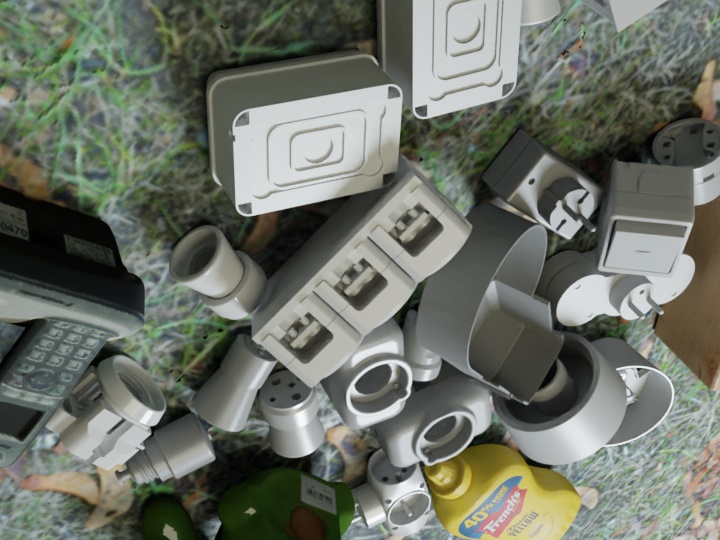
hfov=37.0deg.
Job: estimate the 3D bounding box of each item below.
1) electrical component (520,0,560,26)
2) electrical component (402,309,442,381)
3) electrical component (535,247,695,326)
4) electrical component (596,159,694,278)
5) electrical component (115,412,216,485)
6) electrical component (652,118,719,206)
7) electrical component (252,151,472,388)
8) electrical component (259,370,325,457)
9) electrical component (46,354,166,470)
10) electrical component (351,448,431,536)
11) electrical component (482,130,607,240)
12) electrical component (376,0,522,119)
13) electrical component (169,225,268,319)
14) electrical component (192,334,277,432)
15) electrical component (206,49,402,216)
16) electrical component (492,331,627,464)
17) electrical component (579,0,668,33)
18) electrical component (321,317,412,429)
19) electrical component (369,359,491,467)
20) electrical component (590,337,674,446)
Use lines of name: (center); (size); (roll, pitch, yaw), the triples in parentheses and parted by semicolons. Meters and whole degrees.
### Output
electrical component: (0.105, -0.195, 0.686); (0.044, 0.044, 0.065); (-20, 127, -15)
electrical component: (0.048, 0.059, 0.853); (0.040, 0.040, 0.046); (-1, 119, -29)
electrical component: (0.222, 0.016, 0.894); (0.138, 0.073, 0.052); (-12, 129, -21)
electrical component: (0.220, -0.032, 0.838); (0.062, 0.061, 0.096); (6, 149, 7)
electrical component: (-0.145, 0.138, 0.804); (0.078, 0.040, 0.040); (-26, 133, -10)
electrical component: (0.263, -0.084, 0.853); (0.055, 0.055, 0.047); (-32, 137, -3)
electrical component: (0.000, 0.000, 0.733); (0.062, 0.089, 0.150); (43, 99, -16)
electrical component: (-0.053, 0.111, 0.832); (0.045, 0.045, 0.055); (-21, 132, -14)
electrical component: (-0.173, 0.096, 0.744); (0.057, 0.058, 0.078); (-41, 134, 9)
electrical component: (0.018, 0.202, 0.943); (0.079, 0.044, 0.077); (-23, 133, -12)
electrical component: (0.147, -0.053, 0.796); (0.083, 0.075, 0.047); (25, 110, -40)
electrical component: (0.054, -0.161, 0.671); (0.078, 0.057, 0.113); (-17, 131, -18)
electrical component: (-0.094, 0.003, 0.724); (0.045, 0.045, 0.055); (-41, 134, 4)
electrical component: (-0.089, 0.080, 0.791); (0.044, 0.044, 0.065); (21, 108, -39)
electrical component: (-0.036, -0.089, 0.677); (0.113, 0.057, 0.078); (-14, 130, -20)
electrical component: (0.163, 0.102, 0.908); (0.108, 0.108, 0.060); (-39, 128, 3)
electrical component: (0.164, -0.257, 0.657); (0.105, 0.060, 0.186); (-33, 134, -2)
electrical component: (0.003, 0.072, 0.823); (0.054, 0.059, 0.095); (-18, 131, -17)
electrical component: (0.058, 0.119, 0.891); (0.095, 0.059, 0.053); (-22, 132, -13)
electrical component: (0.225, 0.112, 0.977); (0.099, 0.064, 0.099); (-16, 131, -19)
